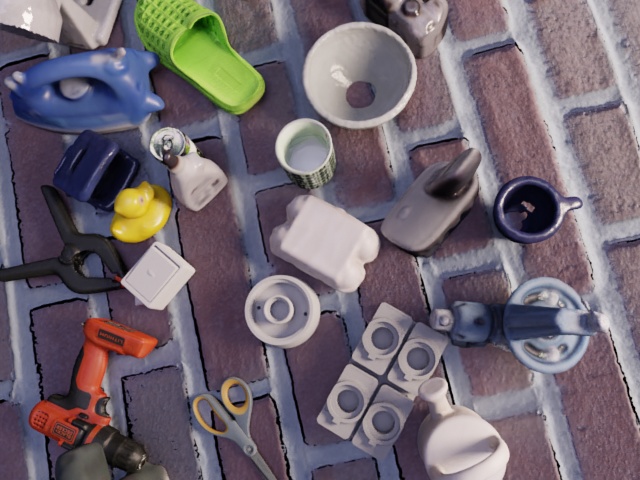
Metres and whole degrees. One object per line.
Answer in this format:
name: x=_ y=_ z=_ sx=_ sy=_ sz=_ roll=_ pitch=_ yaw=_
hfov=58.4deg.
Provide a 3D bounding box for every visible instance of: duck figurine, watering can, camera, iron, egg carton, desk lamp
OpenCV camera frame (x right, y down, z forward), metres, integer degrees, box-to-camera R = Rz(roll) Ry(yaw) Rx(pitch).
duck figurine: x=-0.278 y=-0.046 z=0.856 sx=0.077 sy=0.086 sz=0.104 roll=43 pitch=86 yaw=11
watering can: x=0.171 y=0.259 z=0.706 sx=0.172 sy=0.194 sz=0.101 roll=43 pitch=87 yaw=11
camera: x=0.149 y=-0.379 z=0.867 sx=0.143 sy=0.101 sz=0.137 roll=44 pitch=87 yaw=11
iron: x=-0.378 y=-0.235 z=0.870 sx=0.258 sy=0.141 sz=0.118 roll=-10 pitch=79 yaw=4
egg carton: x=0.008 y=0.003 z=0.829 sx=0.150 sy=0.069 sz=0.107 roll=28 pitch=84 yaw=9
desk lamp: x=-0.410 y=-0.373 z=0.861 sx=0.117 sy=0.213 sz=0.203 roll=14 pitch=82 yaw=8

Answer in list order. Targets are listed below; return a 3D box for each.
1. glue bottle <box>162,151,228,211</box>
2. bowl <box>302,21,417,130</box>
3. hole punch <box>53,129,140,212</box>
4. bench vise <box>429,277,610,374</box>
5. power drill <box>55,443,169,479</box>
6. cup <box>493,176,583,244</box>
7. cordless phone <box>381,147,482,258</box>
glue bottle: x=-0.186 y=-0.093 z=0.811 sx=0.078 sy=0.173 sz=0.037 roll=-43 pitch=79 yaw=-3
bowl: x=0.059 y=-0.235 z=0.864 sx=0.167 sy=0.075 sz=0.167 roll=-1 pitch=80 yaw=5
hole punch: x=-0.351 y=-0.109 z=0.871 sx=0.101 sy=0.091 sz=0.109 roll=28 pitch=84 yaw=10
bench vise: x=0.250 y=0.115 z=0.711 sx=0.207 sy=0.220 sz=0.121 roll=-16 pitch=79 yaw=3
power drill: x=-0.251 y=0.364 z=0.719 sx=0.075 sy=0.208 sz=0.229 roll=-24 pitch=79 yaw=1
cup: x=0.293 y=-0.036 z=0.797 sx=0.117 sy=0.095 sz=0.092 roll=-10 pitch=79 yaw=4
cordless phone: x=0.152 y=-0.054 z=0.767 sx=0.094 sy=0.185 sz=0.148 roll=36 pitch=85 yaw=11
